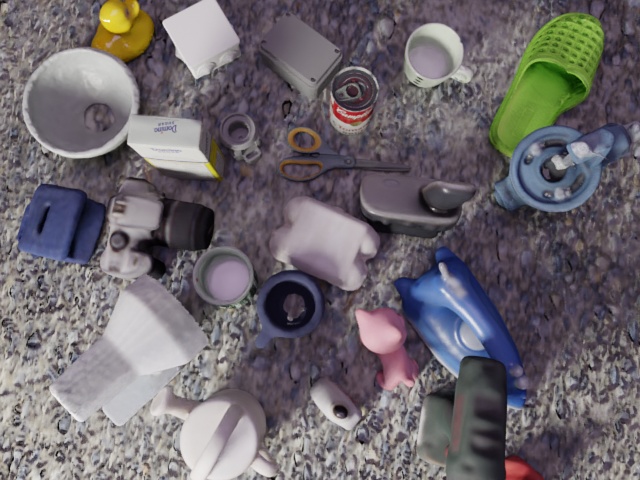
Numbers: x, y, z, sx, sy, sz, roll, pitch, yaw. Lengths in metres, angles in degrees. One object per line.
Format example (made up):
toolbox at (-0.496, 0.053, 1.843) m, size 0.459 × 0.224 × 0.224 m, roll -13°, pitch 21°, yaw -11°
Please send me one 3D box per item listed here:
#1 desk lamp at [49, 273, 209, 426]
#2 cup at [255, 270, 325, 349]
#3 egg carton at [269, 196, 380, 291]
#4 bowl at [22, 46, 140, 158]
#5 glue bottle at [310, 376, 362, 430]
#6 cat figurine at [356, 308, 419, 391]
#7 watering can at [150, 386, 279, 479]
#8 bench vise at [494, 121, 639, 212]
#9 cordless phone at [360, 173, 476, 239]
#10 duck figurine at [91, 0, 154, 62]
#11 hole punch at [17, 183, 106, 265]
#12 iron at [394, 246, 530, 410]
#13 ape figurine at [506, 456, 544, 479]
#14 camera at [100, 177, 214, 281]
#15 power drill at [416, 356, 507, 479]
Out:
desk lamp at (-0.237, 0.150, 0.728) m, size 0.118 × 0.213 × 0.203 m, roll 44°, pitch 83°, yaw 5°
cup at (-0.047, 0.102, 0.801) m, size 0.091 × 0.095 × 0.118 m, roll 37°, pitch 82°, yaw 4°
egg carton at (0.008, 0.003, 0.832) m, size 0.150 × 0.069 × 0.107 m, roll 23°, pitch 81°, yaw 2°
bowl at (-0.341, -0.193, 0.849) m, size 0.167 × 0.074 × 0.167 m, roll 0°, pitch 81°, yaw -2°
glue bottle at (0.024, 0.217, 0.746) m, size 0.078 × 0.173 × 0.037 m, roll 40°, pitch 82°, yaw 5°
cat figurine at (0.096, 0.145, 0.788) m, size 0.067 × 0.117 × 0.128 m, roll -25°, pitch 82°, yaw -5°
watering can at (-0.132, 0.248, 0.726) m, size 0.173 × 0.194 × 0.101 m, roll 10°, pitch 81°, yaw 0°
bench vise at (0.354, -0.127, 0.787) m, size 0.207 × 0.219 × 0.121 m, roll -43°, pitch 84°, yaw -7°
cordless phone at (0.131, -0.064, 0.787) m, size 0.147 × 0.185 × 0.094 m, roll 3°, pitch 81°, yaw -1°
duck figurine at (-0.306, -0.323, 0.865) m, size 0.104 × 0.086 × 0.077 m, roll -44°, pitch 85°, yaw -7°
hole punch at (-0.375, -0.022, 0.813) m, size 0.101 × 0.091 × 0.109 m, roll 14°, pitch 81°, yaw 1°
iron at (0.219, 0.131, 0.782) m, size 0.119 × 0.141 × 0.258 m, roll -36°, pitch 84°, yaw -7°
ape figurine at (0.276, 0.340, 0.775) m, size 0.076 × 0.092 × 0.078 m, roll 18°, pitch 81°, yaw 1°
camera at (-0.226, -0.011, 0.811) m, size 0.137 × 0.101 × 0.143 m, roll 9°, pitch 81°, yaw 0°
power drill at (0.181, 0.262, 0.726) m, size 0.075 × 0.208 × 0.230 m, roll 10°, pitch 81°, yaw 0°
